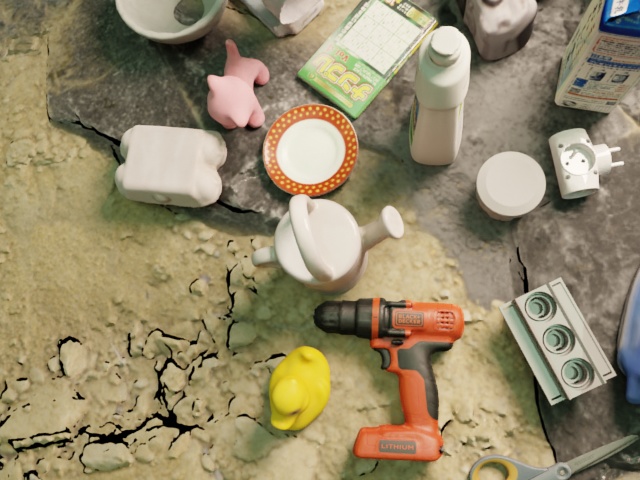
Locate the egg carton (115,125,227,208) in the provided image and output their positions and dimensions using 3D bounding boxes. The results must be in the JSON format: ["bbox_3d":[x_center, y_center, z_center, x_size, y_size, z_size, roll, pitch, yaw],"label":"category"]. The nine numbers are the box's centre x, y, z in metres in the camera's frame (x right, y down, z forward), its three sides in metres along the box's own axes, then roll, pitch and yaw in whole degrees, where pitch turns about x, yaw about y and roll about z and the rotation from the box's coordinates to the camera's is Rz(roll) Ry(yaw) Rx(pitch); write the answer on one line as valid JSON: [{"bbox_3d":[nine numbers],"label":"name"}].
[{"bbox_3d":[-0.201,-0.099,0.772,0.150,0.069,0.107,4,80,9],"label":"egg carton"}]

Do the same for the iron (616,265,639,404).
[{"bbox_3d":[0.412,0.062,0.613,0.118,0.141,0.258,13,82,11],"label":"iron"}]

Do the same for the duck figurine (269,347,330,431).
[{"bbox_3d":[-0.030,0.180,0.687,0.077,0.086,0.105,19,83,12],"label":"duck figurine"}]

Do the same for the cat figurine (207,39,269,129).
[{"bbox_3d":[-0.114,-0.198,0.753,0.067,0.118,0.128,-1,79,9],"label":"cat figurine"}]

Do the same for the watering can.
[{"bbox_3d":[0.005,0.000,0.659,0.173,0.194,0.101,-35,76,1],"label":"watering can"}]

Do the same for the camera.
[{"bbox_3d":[0.250,-0.329,0.731,0.136,0.101,0.143,-19,77,5],"label":"camera"}]

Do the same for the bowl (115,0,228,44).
[{"bbox_3d":[-0.199,-0.345,0.815,0.167,0.075,0.167,-2,79,8],"label":"bowl"}]

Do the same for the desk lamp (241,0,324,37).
[{"bbox_3d":[-0.056,-0.350,0.723,0.118,0.214,0.203,-44,76,-1],"label":"desk lamp"}]
